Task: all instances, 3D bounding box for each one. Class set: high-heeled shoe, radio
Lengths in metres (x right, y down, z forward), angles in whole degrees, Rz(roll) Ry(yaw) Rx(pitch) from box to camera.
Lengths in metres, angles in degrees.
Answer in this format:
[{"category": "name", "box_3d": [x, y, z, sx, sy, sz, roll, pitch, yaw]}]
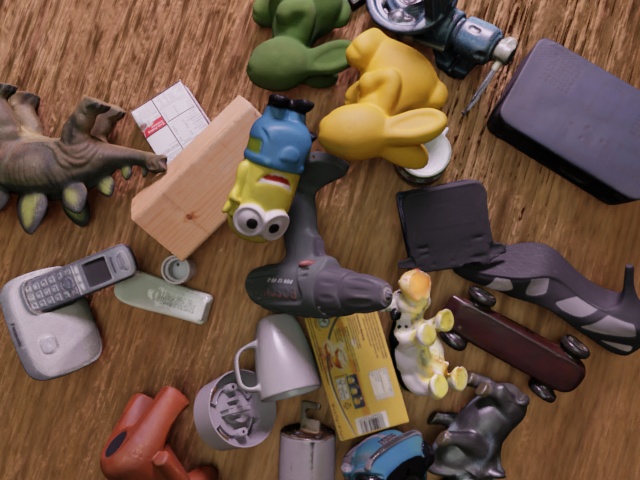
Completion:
[{"category": "high-heeled shoe", "box_3d": [0.310, 0.086, 0.728, 0.249, 0.086, 0.145, 3, 123, 23]}, {"category": "radio", "box_3d": [0.354, -0.153, 0.723, 0.230, 0.073, 0.131, 33, 90, 6]}]

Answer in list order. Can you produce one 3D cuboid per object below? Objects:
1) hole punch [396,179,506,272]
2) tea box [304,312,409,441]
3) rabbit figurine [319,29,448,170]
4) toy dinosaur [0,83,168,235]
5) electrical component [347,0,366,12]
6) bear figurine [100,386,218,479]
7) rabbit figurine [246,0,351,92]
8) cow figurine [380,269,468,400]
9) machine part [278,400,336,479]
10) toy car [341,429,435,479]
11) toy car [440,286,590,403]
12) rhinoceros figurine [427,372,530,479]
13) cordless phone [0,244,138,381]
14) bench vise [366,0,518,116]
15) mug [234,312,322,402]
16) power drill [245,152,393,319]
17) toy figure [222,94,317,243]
[{"category": "hole punch", "box_3d": [0.164, -0.022, 0.724, 0.142, 0.092, 0.115, -10, 103, 1]}, {"category": "tea box", "box_3d": [0.047, 0.167, 0.719, 0.098, 0.068, 0.169, -15, 85, 0]}, {"category": "rabbit figurine", "box_3d": [0.073, -0.152, 0.670, 0.162, 0.121, 0.173, 37, 58, 11]}, {"category": "toy dinosaur", "box_3d": [-0.425, -0.113, 0.745, 0.472, 0.105, 0.198, 9, 91, 13]}, {"category": "electrical component", "box_3d": [0.047, -0.369, 0.775, 0.094, 0.021, 0.063, -36, 85, 1]}, {"category": "bear figurine", "box_3d": [-0.184, 0.304, 0.712, 0.195, 0.120, 0.132, 44, 45, -20]}, {"category": "rabbit figurine", "box_3d": [-0.035, -0.266, 0.729, 0.159, 0.121, 0.170, 25, 73, -17]}, {"category": "cow figurine", "box_3d": [0.125, 0.123, 0.712, 0.068, 0.098, 0.167, -13, 89, -36]}, {"category": "machine part", "box_3d": [-0.019, 0.336, 0.709, 0.079, 0.079, 0.243, 0, 87, 3]}, {"category": "toy car", "box_3d": [0.080, 0.310, 0.693, 0.109, 0.103, 0.161, -18, 111, -30]}, {"category": "toy car", "box_3d": [0.256, 0.136, 0.719, 0.202, 0.053, 0.089, 28, 109, 5]}, {"category": "rhinoceros figurine", "box_3d": [0.201, 0.268, 0.709, 0.112, 0.073, 0.190, 34, 87, -7]}, {"category": "cordless phone", "box_3d": [-0.320, 0.094, 0.731, 0.184, 0.088, 0.146, -23, 86, 1]}, {"category": "bench vise", "box_3d": [0.143, -0.297, 0.669, 0.129, 0.240, 0.224, -45, 70, 3]}, {"category": "mug", "box_3d": [-0.062, 0.156, 0.716, 0.109, 0.080, 0.107, -6, 65, -18]}, {"category": "power drill", "box_3d": [-0.001, -0.002, 0.686, 0.232, 0.086, 0.207, -15, 74, 43]}, {"category": "toy figure", "box_3d": [-0.057, -0.082, 0.647, 0.082, 0.089, 0.180, 16, 99, 2]}]
